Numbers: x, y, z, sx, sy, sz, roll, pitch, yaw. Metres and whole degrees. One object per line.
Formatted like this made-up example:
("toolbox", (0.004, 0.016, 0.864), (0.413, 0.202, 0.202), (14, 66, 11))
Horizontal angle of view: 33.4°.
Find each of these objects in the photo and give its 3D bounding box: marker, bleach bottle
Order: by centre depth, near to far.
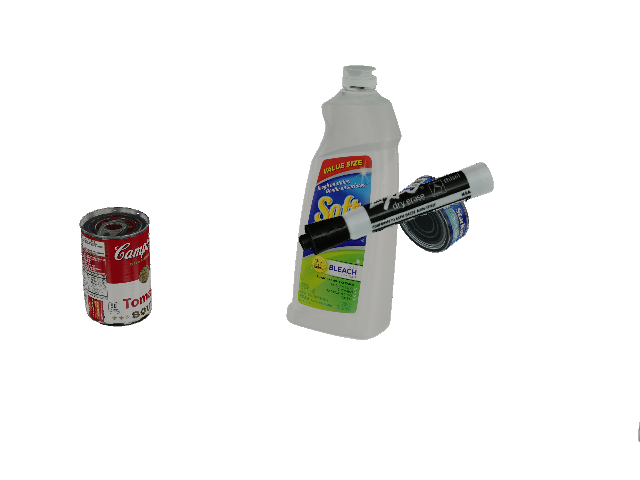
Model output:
("marker", (0.045, -0.018, 0.635), (0.121, 0.020, 0.020), (-20, 3, -8))
("bleach bottle", (0.024, -0.038, 1.002), (0.103, 0.251, 0.068), (12, 20, 28))

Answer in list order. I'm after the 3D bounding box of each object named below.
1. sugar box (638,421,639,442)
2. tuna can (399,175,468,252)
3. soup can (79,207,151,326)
("sugar box", (0.318, 0.147, 0.764), (0.048, 0.093, 0.176), (-21, 37, -40))
("tuna can", (0.127, -0.029, 1.228), (0.033, 0.086, 0.086), (-36, 20, -31))
("soup can", (-0.204, 0.027, 1.071), (0.068, 0.102, 0.068), (2, 26, -1))
